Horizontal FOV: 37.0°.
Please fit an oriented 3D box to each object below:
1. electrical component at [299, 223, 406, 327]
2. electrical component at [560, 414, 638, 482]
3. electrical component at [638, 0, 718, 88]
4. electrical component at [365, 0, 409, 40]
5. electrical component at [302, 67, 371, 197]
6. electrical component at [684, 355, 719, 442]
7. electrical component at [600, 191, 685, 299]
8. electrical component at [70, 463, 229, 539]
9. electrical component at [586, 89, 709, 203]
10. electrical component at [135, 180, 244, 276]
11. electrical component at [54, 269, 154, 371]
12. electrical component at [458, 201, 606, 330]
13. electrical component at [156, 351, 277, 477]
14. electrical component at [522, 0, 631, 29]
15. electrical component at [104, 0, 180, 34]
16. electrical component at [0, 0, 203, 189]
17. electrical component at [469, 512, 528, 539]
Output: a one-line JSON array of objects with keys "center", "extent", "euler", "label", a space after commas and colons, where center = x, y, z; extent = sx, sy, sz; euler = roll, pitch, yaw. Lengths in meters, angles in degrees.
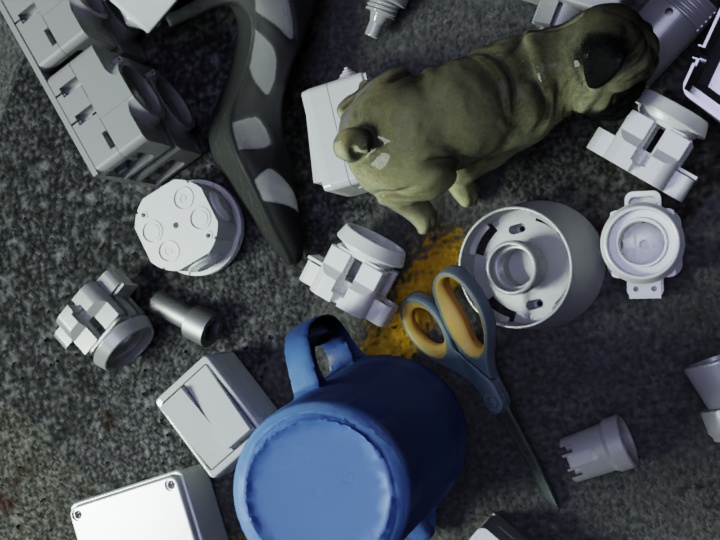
[{"center": [0.000, 0.000, 0.836], "extent": [0.078, 0.058, 0.057], "euler": [30, 101, 15], "label": "electrical component"}, {"center": [0.175, 0.132, 0.790], "extent": [0.046, 0.040, 0.040], "euler": [-24, 82, 21], "label": "electrical component"}, {"center": [0.221, -0.176, 0.777], "extent": [0.043, 0.043, 0.081], "euler": [45, 101, 13], "label": "electrical component"}, {"center": [0.021, -0.212, 0.844], "extent": [0.035, 0.035, 0.061], "euler": [25, 99, 16], "label": "electrical component"}, {"center": [-0.008, -0.109, 0.837], "extent": [0.061, 0.062, 0.096], "euler": [-15, 85, 16], "label": "electrical component"}, {"center": [0.261, 0.089, 0.761], "extent": [0.045, 0.045, 0.055], "euler": [-21, 84, 16], "label": "electrical component"}, {"center": [0.204, -0.019, 0.773], "extent": [0.058, 0.057, 0.078], "euler": [-2, 89, 17], "label": "electrical component"}, {"center": [-0.168, 0.227, 0.885], "extent": [0.109, 0.056, 0.108], "euler": [-20, 83, 16], "label": "electrical component"}, {"center": [0.212, -0.093, 0.772], "extent": [0.078, 0.058, 0.057], "euler": [33, 102, 15], "label": "electrical component"}, {"center": [-0.140, -0.035, 0.882], "extent": [0.080, 0.051, 0.080], "euler": [0, 89, 17], "label": "electrical component"}, {"center": [-0.210, 0.047, 0.900], "extent": [0.057, 0.058, 0.078], "euler": [44, 101, 16], "label": "electrical component"}, {"center": [0.126, -0.003, 0.806], "extent": [0.099, 0.064, 0.099], "euler": [2, 93, 31], "label": "electrical component"}, {"center": [-0.108, 0.121, 0.865], "extent": [0.062, 0.061, 0.096], "euler": [-42, 78, 12], "label": "electrical component"}, {"center": [0.151, -0.194, 0.797], "extent": [0.083, 0.047, 0.075], "euler": [22, 96, 16], "label": "electrical component"}, {"center": [-0.157, -0.241, 0.867], "extent": [0.048, 0.099, 0.099], "euler": [41, 102, -15], "label": "electrical component"}, {"center": [-0.210, -0.164, 0.877], "extent": [0.060, 0.105, 0.186], "euler": [-33, 80, 14], "label": "electrical component"}, {"center": [0.085, 0.271, 0.804], "extent": [0.089, 0.062, 0.150], "euler": [39, 100, 14], "label": "electrical component"}]
